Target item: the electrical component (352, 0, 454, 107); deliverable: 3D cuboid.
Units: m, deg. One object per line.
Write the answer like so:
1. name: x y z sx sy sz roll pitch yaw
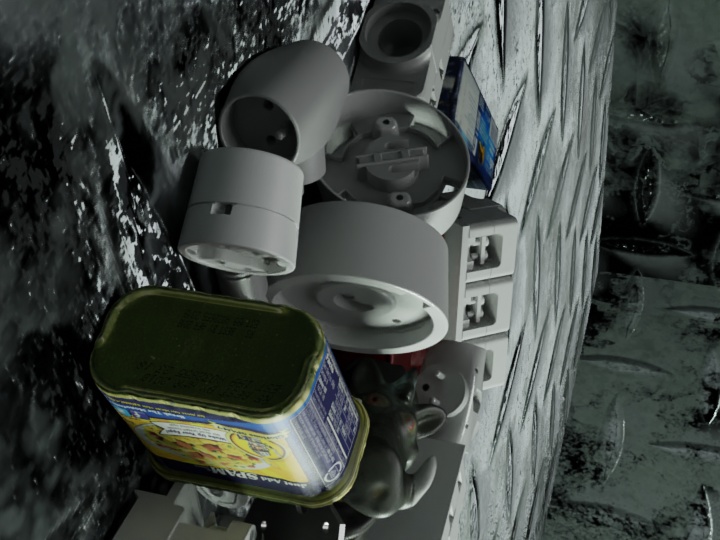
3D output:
1. electrical component: 0.031 -0.149 0.743 0.055 0.050 0.089 66 35 -63

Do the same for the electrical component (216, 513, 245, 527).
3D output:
1. electrical component: -0.052 0.190 0.606 0.096 0.061 0.061 78 26 -50

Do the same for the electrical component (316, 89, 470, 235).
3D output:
1. electrical component: 0.019 -0.062 0.669 0.064 0.099 0.099 84 20 -59

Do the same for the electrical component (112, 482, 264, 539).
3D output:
1. electrical component: -0.079 0.135 0.481 0.081 0.064 0.042 -63 157 -49

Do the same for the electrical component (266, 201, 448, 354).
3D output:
1. electrical component: 0.000 0.000 0.618 0.108 0.108 0.060 67 28 -61

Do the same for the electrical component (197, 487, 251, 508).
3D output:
1. electrical component: -0.061 0.092 0.566 0.065 0.044 0.044 -58 152 -45

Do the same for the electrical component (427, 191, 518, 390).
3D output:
1. electrical component: 0.082 0.018 0.902 0.062 0.089 0.150 -10 114 -28

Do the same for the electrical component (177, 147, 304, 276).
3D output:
1. electrical component: -0.054 -0.027 0.506 0.055 0.055 0.047 49 48 -69

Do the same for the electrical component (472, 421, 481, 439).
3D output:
1. electrical component: 0.058 0.139 0.949 0.057 0.078 0.058 -58 161 -5

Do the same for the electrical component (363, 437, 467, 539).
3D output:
1. electrical component: -0.001 0.201 0.708 0.060 0.105 0.186 78 25 -50

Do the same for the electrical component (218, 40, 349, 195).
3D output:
1. electrical component: -0.037 -0.070 0.561 0.077 0.043 0.079 -59 152 -54

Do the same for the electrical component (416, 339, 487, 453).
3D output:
1. electrical component: 0.061 0.088 0.772 0.079 0.043 0.077 43 57 -70
